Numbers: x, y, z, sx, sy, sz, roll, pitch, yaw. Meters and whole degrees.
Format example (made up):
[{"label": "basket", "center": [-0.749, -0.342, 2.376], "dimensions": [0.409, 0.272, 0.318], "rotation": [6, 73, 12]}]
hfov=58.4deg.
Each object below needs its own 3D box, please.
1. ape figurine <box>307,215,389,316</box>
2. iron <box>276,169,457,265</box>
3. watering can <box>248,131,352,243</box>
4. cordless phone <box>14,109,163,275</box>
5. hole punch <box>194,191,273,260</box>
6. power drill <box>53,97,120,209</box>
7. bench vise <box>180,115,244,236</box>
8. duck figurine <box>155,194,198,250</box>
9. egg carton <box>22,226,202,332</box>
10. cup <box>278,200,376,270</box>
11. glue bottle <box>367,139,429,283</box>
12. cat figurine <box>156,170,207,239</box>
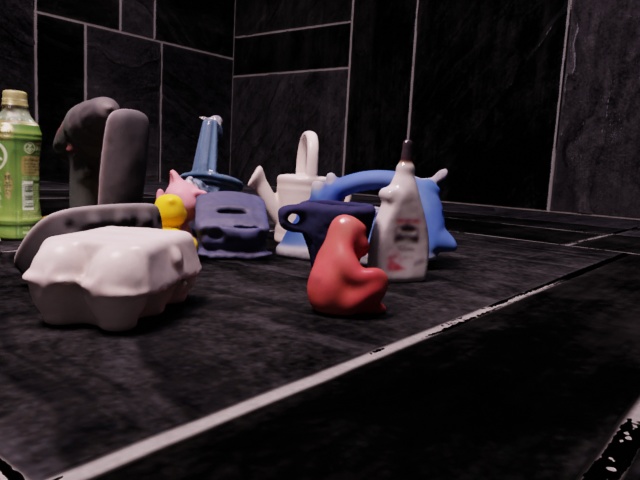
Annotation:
[{"label": "ape figurine", "center": [0.025, 0.022, 0.541], "dimensions": [0.076, 0.092, 0.077], "rotation": [0, 8, -21]}, {"label": "iron", "center": [0.067, -0.039, 0.837], "dimensions": [0.258, 0.141, 0.118], "rotation": [3, 7, -1]}, {"label": "watering can", "center": [-0.032, -0.091, 0.988], "dimensions": [0.173, 0.194, 0.100], "rotation": [-2, 9, -34]}, {"label": "cordless phone", "center": [-0.235, -0.047, 0.599], "dimensions": [0.094, 0.185, 0.148], "rotation": [6, 8, 24]}, {"label": "hole punch", "center": [-0.125, -0.022, 0.824], "dimensions": [0.109, 0.091, 0.101], "rotation": [1, 8, -14]}, {"label": "power drill", "center": [-0.330, -0.092, 0.819], "dimensions": [0.076, 0.208, 0.228], "rotation": [-2, 9, -36]}, {"label": "bench vise", "center": [-0.197, -0.120, 1.043], "dimensions": [0.121, 0.220, 0.207], "rotation": [1, 8, -12]}, {"label": "duck figurine", "center": [-0.207, -0.020, 0.787], "dimensions": [0.078, 0.086, 0.104], "rotation": [0, 8, -24]}, {"label": "egg carton", "center": [-0.171, 0.028, 0.497], "dimensions": [0.107, 0.069, 0.150], "rotation": [4, 8, 8]}, {"label": "cup", "center": [0.006, 0.002, 0.674], "dimensions": [0.118, 0.095, 0.091], "rotation": [0, 8, -23]}, {"label": "glue bottle", "center": [0.100, -0.035, 0.700], "dimensions": [0.078, 0.173, 0.037], "rotation": [-1, 9, -28]}, {"label": "cat figurine", "center": [-0.225, -0.050, 0.892], "dimensions": [0.067, 0.118, 0.127], "rotation": [-3, 10, -39]}]
